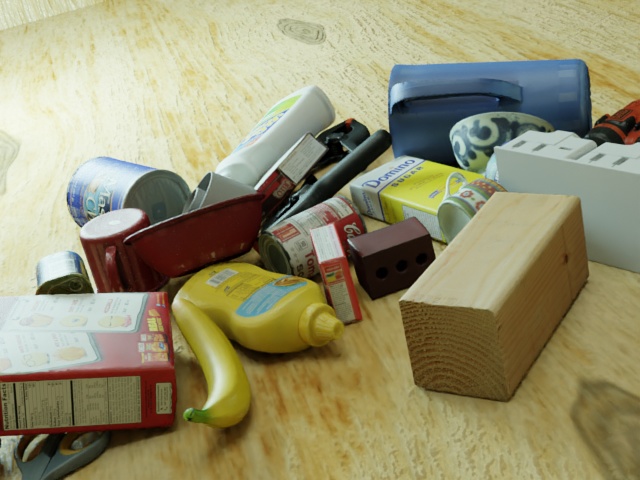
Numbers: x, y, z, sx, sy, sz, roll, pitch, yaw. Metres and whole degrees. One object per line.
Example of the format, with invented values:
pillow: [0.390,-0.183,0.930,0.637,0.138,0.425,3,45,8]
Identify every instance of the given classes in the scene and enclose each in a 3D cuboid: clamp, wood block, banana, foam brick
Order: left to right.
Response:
banana: [-0.097,0.115,0.969,0.037,0.069,0.198,-43,26,9]
clamp: [-0.006,-0.050,1.248,0.165,0.036,0.209,-33,11,44]
clamp: [0.014,-0.122,1.444,0.120,0.039,0.171,-3,22,10]
foam brick: [0.076,0.018,1.097,0.078,0.053,0.051,-20,25,-9]
wood block: [0.161,0.044,0.952,0.090,0.091,0.205,4,30,33]

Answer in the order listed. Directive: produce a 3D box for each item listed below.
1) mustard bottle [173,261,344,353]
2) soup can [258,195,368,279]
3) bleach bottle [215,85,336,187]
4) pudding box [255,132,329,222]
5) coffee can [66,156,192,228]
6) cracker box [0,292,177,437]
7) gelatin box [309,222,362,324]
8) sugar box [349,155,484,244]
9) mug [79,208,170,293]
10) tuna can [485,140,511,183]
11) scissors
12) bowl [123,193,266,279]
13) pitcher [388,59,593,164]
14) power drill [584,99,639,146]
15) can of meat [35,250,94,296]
mustard bottle: [-0.051,0.069,1.049,0.192,0.058,0.096,11,33,44]
soup can: [-0.008,0.001,1.158,0.102,0.068,0.069,-27,28,-25]
bleach bottle: [-0.070,-0.123,1.449,0.103,0.068,0.250,-22,19,34]
pudding box: [-0.045,-0.076,1.325,0.090,0.039,0.113,-42,8,36]
coffee can: [-0.240,-0.047,1.342,0.102,0.103,0.141,-31,30,-33]
cracker box: [-0.243,0.113,0.989,0.213,0.072,0.164,-2,22,-10]
gelatin box: [0.014,0.033,1.072,0.030,0.073,0.089,-16,25,-1]
sugar box: [0.120,-0.051,1.227,0.093,0.048,0.176,-28,29,-26]
mug: [-0.227,0.021,1.217,0.093,0.081,0.117,-11,25,6]
tuna can: [0.220,-0.066,1.159,0.086,0.086,0.034,-27,26,-26]
scissors: [-0.229,0.208,0.903,0.096,0.016,0.202,-14,25,-1]
bowl: [-0.126,0.001,1.146,0.162,0.055,0.162,-20,-3,-1]
pitcher: [0.206,-0.162,1.311,0.243,0.145,0.149,-3,33,17]
power drill: [0.388,-0.109,1.190,0.188,0.057,0.184,9,33,41]
can of meat: [-0.259,0.069,1.111,0.057,0.102,0.084,-18,23,-9]
